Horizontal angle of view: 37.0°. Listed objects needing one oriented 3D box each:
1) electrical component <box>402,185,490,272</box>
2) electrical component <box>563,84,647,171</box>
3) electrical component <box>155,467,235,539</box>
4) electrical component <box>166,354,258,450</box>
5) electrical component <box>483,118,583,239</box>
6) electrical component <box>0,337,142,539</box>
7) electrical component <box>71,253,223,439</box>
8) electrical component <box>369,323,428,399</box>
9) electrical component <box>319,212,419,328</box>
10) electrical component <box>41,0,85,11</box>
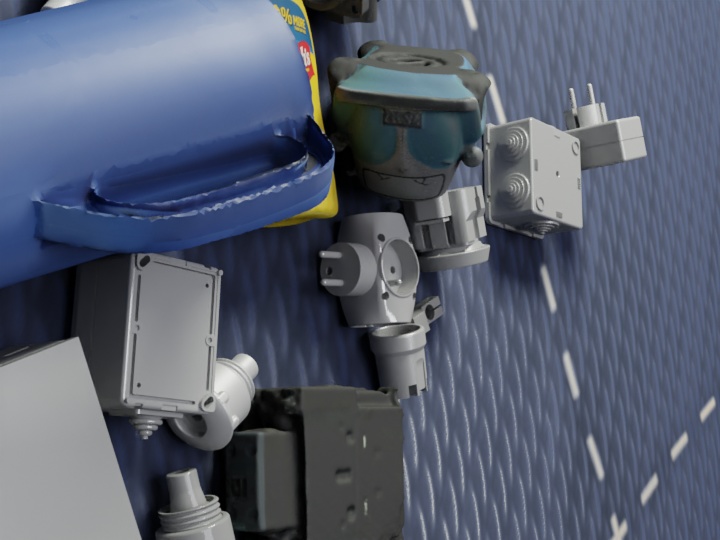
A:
[{"bbox_3d":[0.067,-0.031,0.815,0.078,0.058,0.057,-20,101,-65],"label":"electrical component"},{"bbox_3d":[0.207,-0.130,0.980,0.047,0.083,0.075,-16,96,-50],"label":"electrical component"},{"bbox_3d":[-0.094,0.144,0.606,0.043,0.043,0.062,-14,93,-50],"label":"electrical component"},{"bbox_3d":[-0.083,0.072,0.633,0.062,0.048,0.048,-46,118,-51],"label":"electrical component"},{"bbox_3d":[0.152,-0.079,0.932,0.100,0.048,0.099,12,74,-48],"label":"electrical component"},{"bbox_3d":[-0.165,0.118,0.512,0.089,0.062,0.150,-24,102,-49],"label":"electrical component"},{"bbox_3d":[-0.119,0.043,0.581,0.062,0.061,0.096,15,72,-48],"label":"electrical component"},{"bbox_3d":[0.029,0.065,0.770,0.040,0.040,0.046,-19,104,-50],"label":"electrical component"},{"bbox_3d":[0.000,0.000,0.742,0.079,0.044,0.077,3,81,-49],"label":"electrical component"},{"bbox_3d":[-0.152,-0.156,0.592,0.043,0.043,0.062,51,50,-31],"label":"electrical component"}]
